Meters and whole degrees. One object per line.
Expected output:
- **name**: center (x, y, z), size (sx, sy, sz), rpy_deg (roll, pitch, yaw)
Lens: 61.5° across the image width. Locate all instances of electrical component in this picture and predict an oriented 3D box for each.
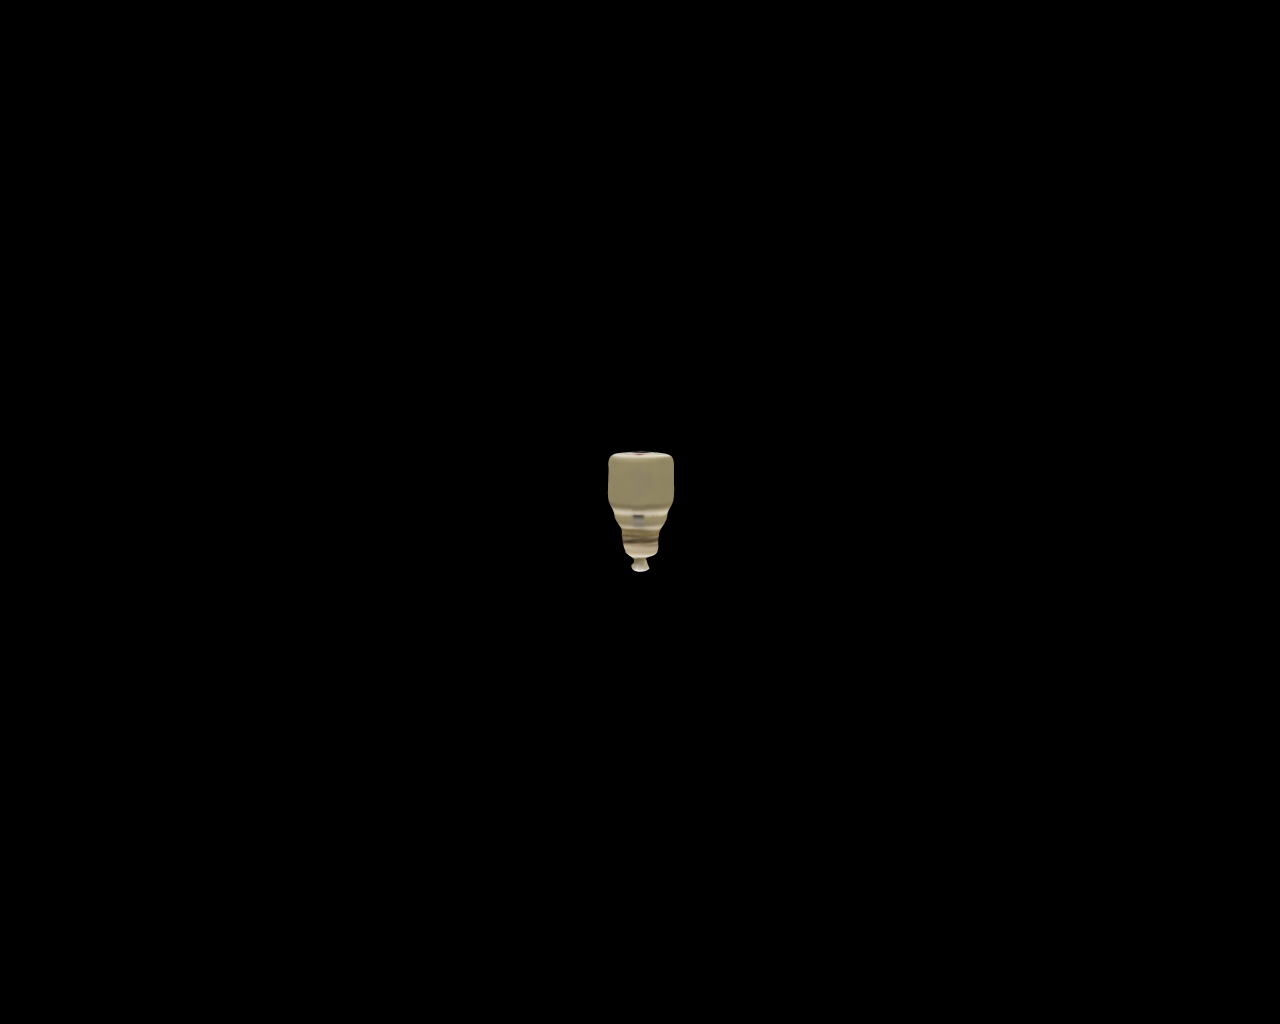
- **electrical component**: center (0.001, -0.003, 0.650), size (0.040, 0.078, 0.040), rpy_deg (0, 7, 0)
